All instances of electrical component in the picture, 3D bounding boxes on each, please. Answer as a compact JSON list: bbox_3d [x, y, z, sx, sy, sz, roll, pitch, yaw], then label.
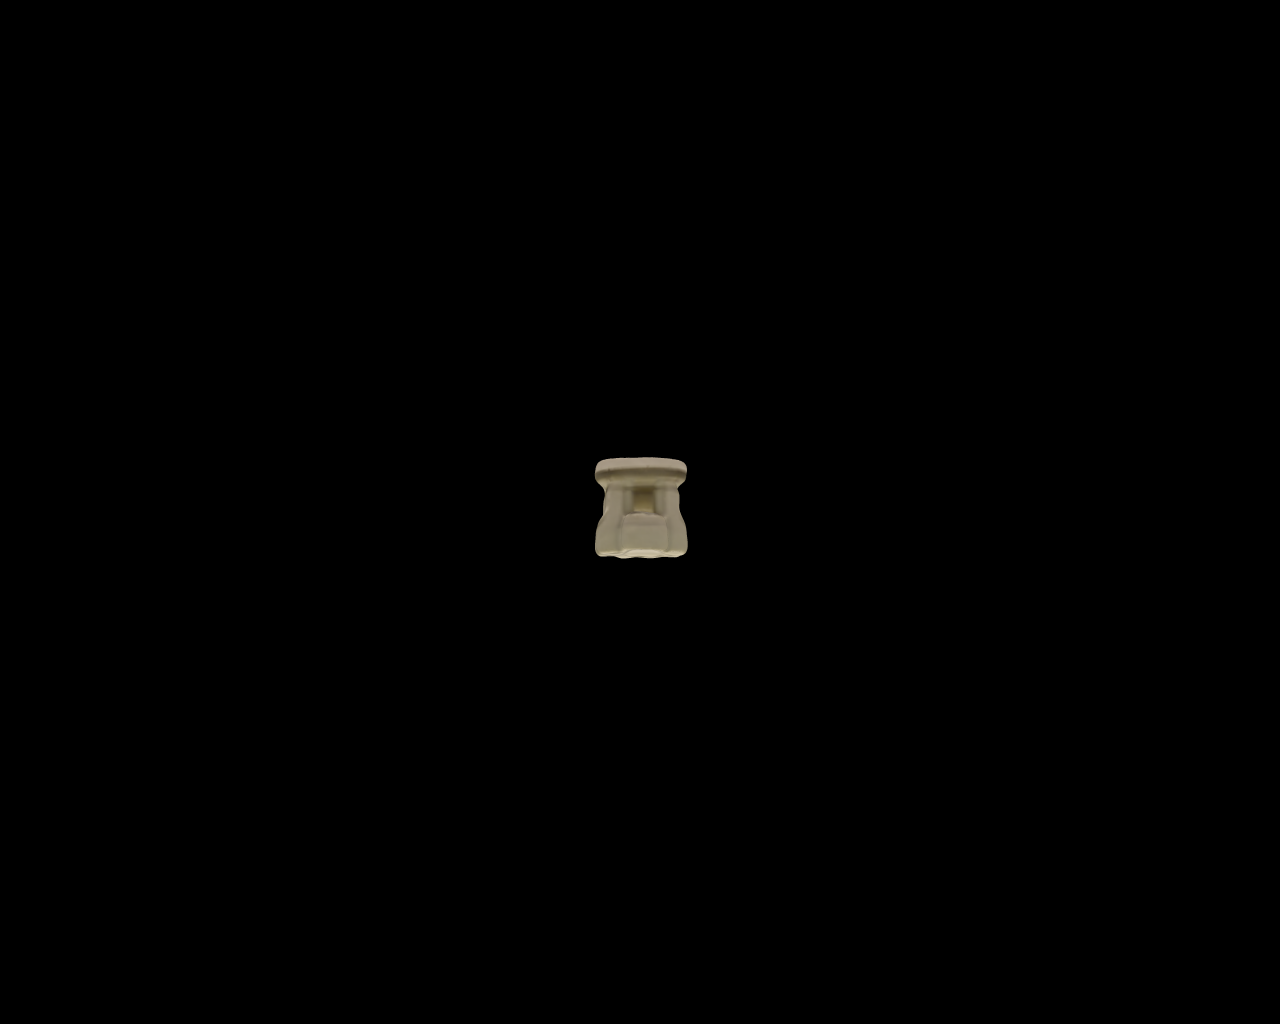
[{"bbox_3d":[0.001,-0.003,0.650,0.058,0.057,0.078,0,-7,-4],"label":"electrical component"}]
